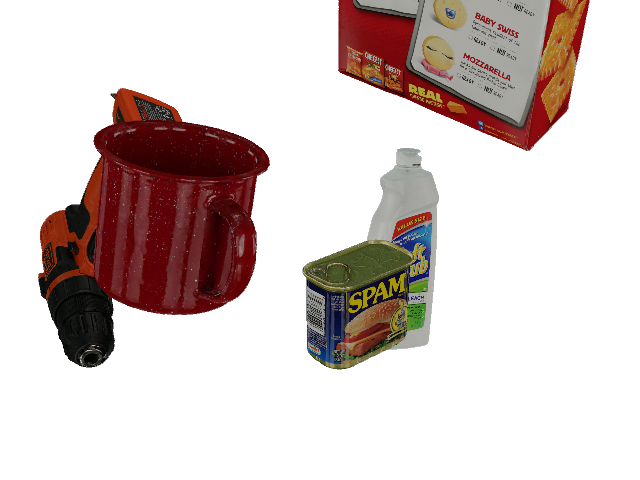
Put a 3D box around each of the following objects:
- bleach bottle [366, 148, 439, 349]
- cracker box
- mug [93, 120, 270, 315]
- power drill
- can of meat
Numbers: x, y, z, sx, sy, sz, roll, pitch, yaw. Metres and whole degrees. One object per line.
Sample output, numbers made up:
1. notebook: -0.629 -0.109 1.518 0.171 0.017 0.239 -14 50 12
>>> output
1. bleach bottle: 0.096 0.010 1.347 0.102 0.251 0.068 -3 16 -19
2. cracker box: 0.096 -0.186 0.711 0.164 0.214 0.072 27 50 26
3. mug: -0.071 -0.008 0.570 0.093 0.081 0.117 -10 29 -40
4. power drill: -0.169 -0.014 0.861 0.057 0.188 0.184 19 26 -33
5. can of meat: 0.034 0.057 0.949 0.101 0.084 0.058 -20 32 -36
